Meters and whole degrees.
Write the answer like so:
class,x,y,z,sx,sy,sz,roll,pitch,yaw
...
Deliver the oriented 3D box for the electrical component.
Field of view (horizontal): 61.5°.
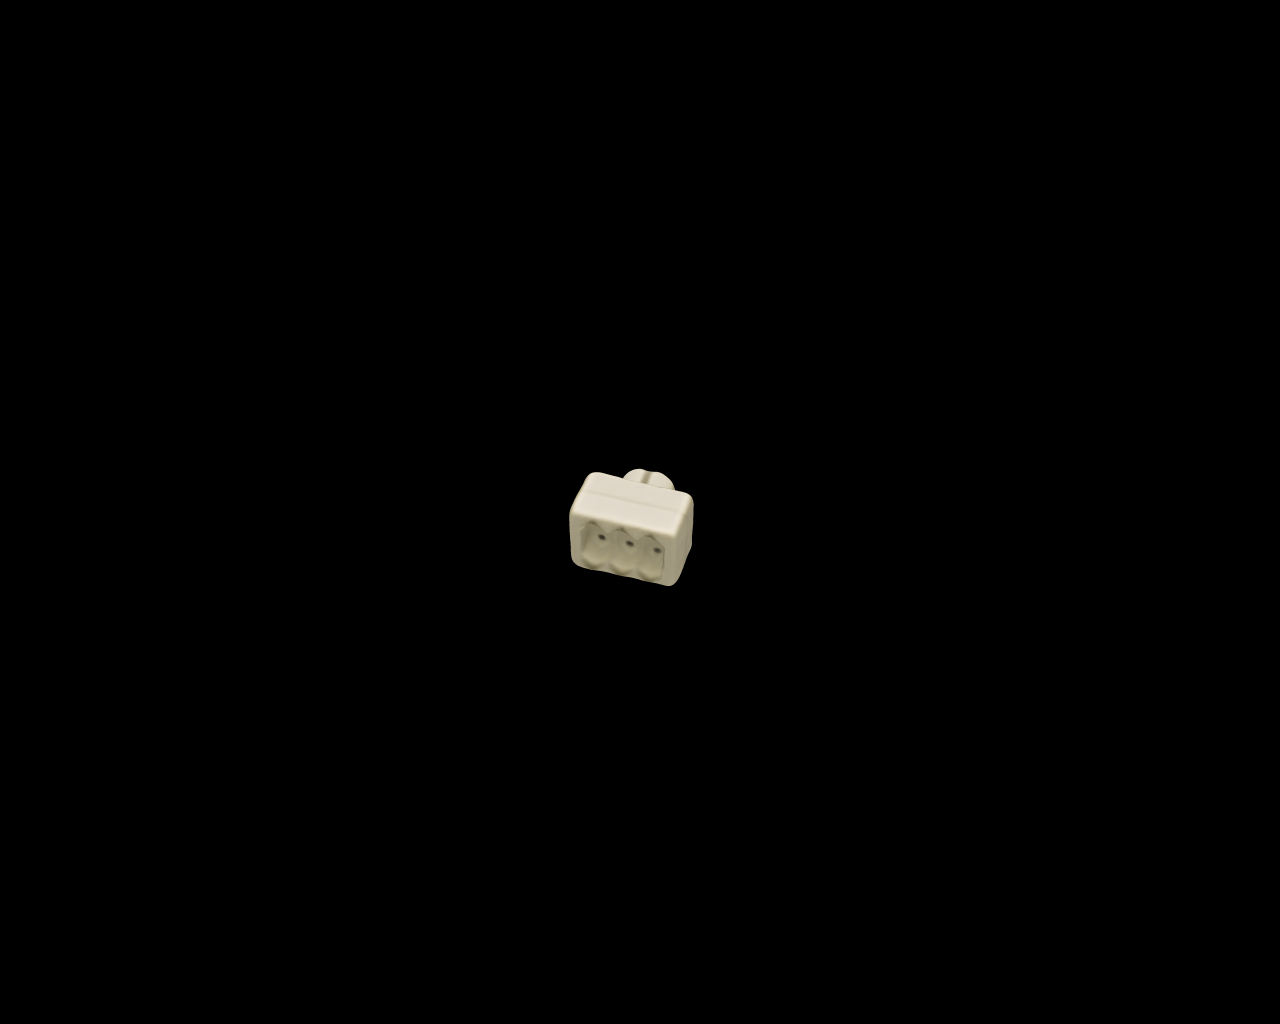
class,x,y,z,sx,sy,sz,roll,pitch,yaw
electrical component,0.001,-0.003,0.650,0.066,0.047,0.077,13,47,12
